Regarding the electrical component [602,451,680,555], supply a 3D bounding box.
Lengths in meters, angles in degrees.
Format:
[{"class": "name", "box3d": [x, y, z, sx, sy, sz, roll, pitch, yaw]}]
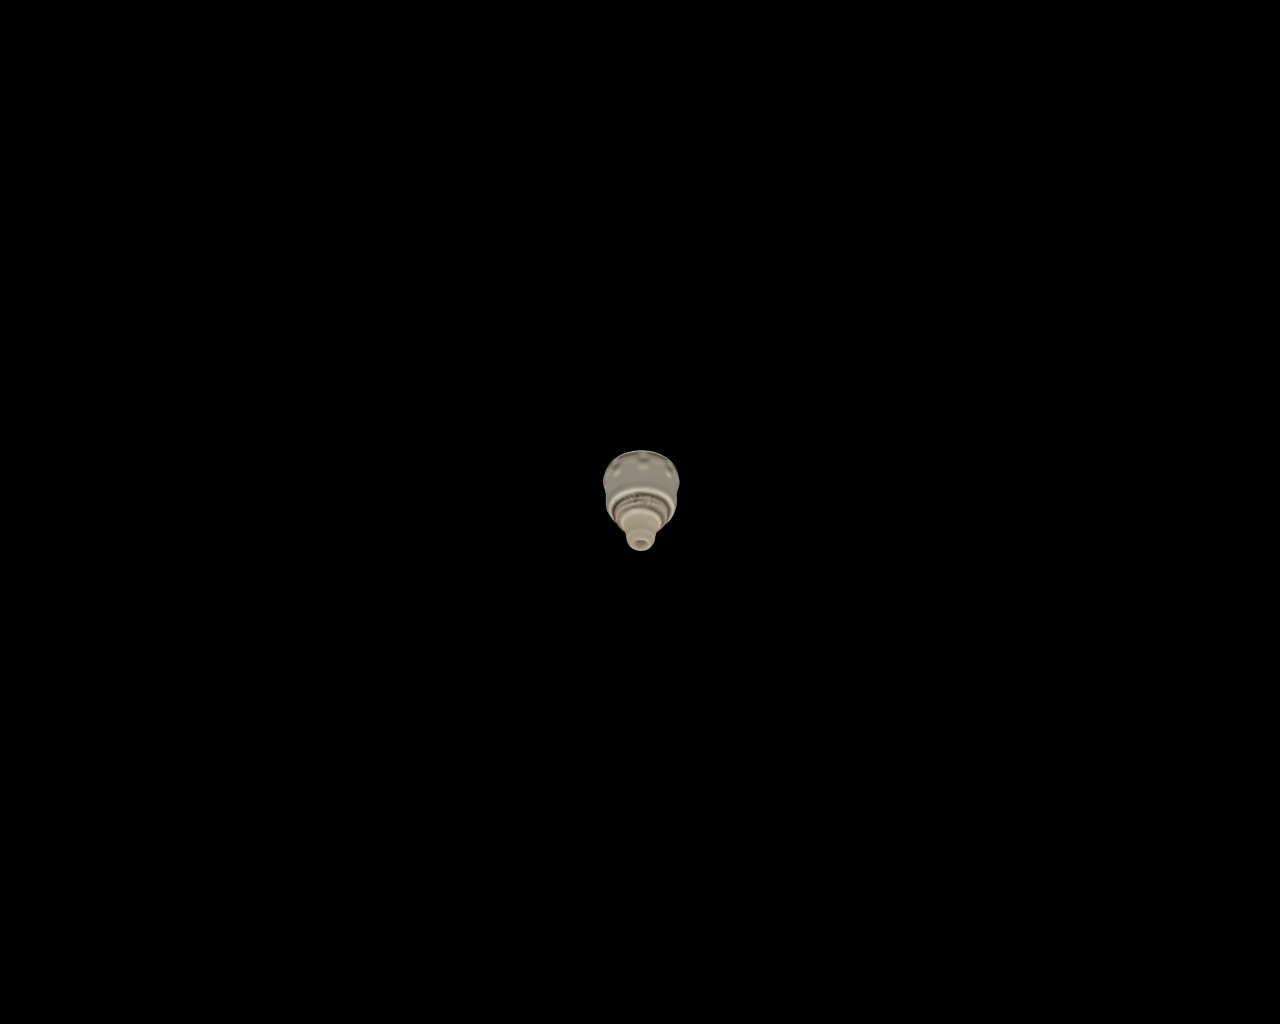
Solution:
[{"class": "electrical component", "box3d": [0.001, -0.003, 0.650, 0.048, 0.062, 0.048, 0, -43, 0]}]
